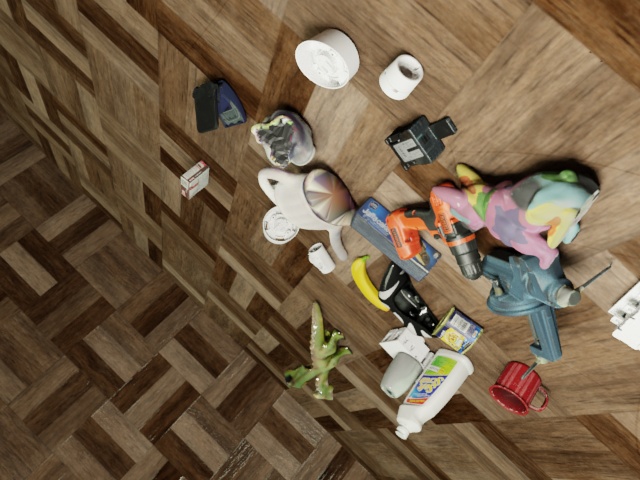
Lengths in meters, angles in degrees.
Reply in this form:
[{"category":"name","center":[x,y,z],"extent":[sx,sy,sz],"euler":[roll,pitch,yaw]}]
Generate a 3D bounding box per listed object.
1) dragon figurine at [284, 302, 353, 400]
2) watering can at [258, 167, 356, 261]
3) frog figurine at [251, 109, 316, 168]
[{"category":"dragon figurine","center":[-0.024,0.416,1.789],"extent":[0.123,0.246,0.402],"euler":[20,146,47]},{"category":"watering can","center":[0.004,-0.062,1.228],"extent":[0.343,0.106,0.223],"euler":[41,156,-25]},{"category":"frog figurine","center":[-0.070,-0.217,1.135],"extent":[0.138,0.122,0.160],"euler":[31,-172,8]}]
